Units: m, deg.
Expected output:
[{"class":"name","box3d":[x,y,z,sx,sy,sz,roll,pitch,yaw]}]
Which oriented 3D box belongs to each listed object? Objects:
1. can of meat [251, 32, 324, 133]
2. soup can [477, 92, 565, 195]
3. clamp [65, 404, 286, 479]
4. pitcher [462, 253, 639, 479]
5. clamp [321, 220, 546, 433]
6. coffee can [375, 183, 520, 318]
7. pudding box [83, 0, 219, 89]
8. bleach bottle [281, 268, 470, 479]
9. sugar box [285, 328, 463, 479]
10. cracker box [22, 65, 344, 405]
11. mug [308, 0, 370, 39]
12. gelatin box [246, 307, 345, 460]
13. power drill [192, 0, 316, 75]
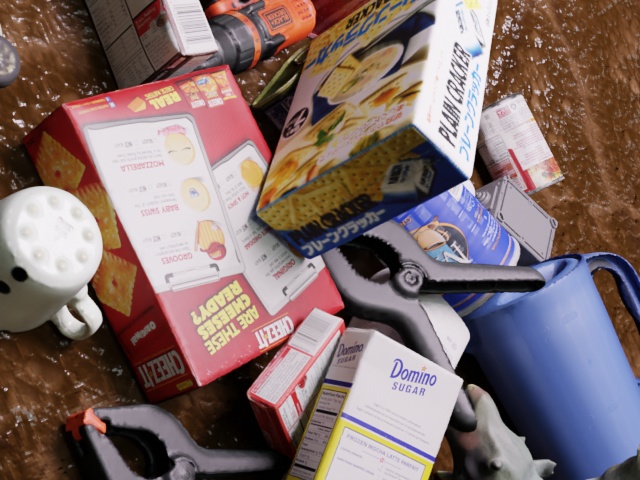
[{"class":"can of meat","box3d":[0.000,-0.122,0.948,0.084,0.058,0.102,48,45,-17]},{"class":"soup can","box3d":[0.202,-0.095,1.117,0.068,0.069,0.102,-23,86,-47]},{"class":"clamp","box3d":[-0.099,0.173,0.721,0.171,0.039,0.120,30,46,-27]},{"class":"pitcher","box3d":[0.241,0.138,0.988,0.144,0.149,0.243,-34,98,-53]},{"class":"clamp","box3d":[0.068,0.048,0.852,0.210,0.036,0.164,27,56,-2]},{"class":"coffee can","box3d":[0.094,-0.011,0.947,0.140,0.103,0.102,45,46,-17]},{"class":"pudding box","box3d":[-0.135,-0.175,0.822,0.039,0.090,0.113,-14,81,-44]},{"class":"bleach bottle","box3d":[0.032,0.137,0.847,0.102,0.068,0.250,46,48,-11]},{"class":"sugar box","box3d":[0.029,0.160,0.753,0.093,0.048,0.176,31,70,-29]},{"class":"cracker box","box3d":[-0.097,-0.009,0.790,0.163,0.072,0.214,-25,89,-46]},{"class":"mug","box3d":[0.008,-0.252,1.001,0.117,0.082,0.093,32,51,-29]},{"class":"gelatin box","box3d":[-0.012,0.105,0.782,0.089,0.030,0.073,-51,148,-27]},{"class":"power drill","box3d":[-0.101,-0.230,0.907,0.184,0.057,0.187,-37,99,-50]}]
